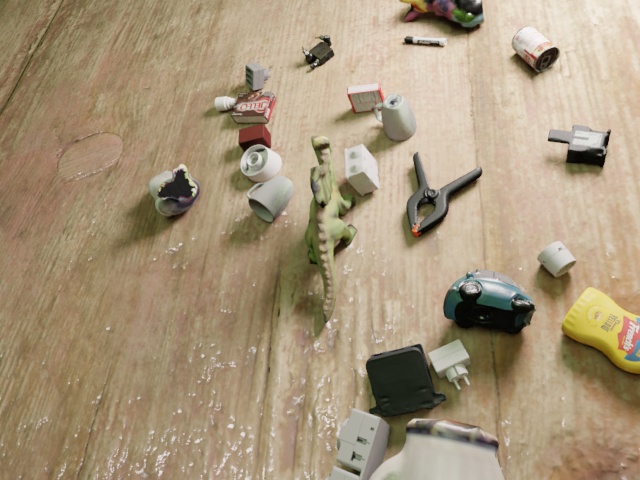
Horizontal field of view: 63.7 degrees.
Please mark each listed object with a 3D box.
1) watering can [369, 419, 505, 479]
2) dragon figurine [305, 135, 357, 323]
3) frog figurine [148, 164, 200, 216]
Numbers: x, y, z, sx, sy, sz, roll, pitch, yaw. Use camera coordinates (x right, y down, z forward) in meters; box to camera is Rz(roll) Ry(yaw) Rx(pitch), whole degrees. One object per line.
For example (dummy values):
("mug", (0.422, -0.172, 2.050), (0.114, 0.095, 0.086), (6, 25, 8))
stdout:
("watering can", (0.245, 0.412, 0.816), (0.348, 0.102, 0.229), (8, 63, 12))
("dragon figurine", (0.003, -0.056, 1.107), (0.122, 0.237, 0.420), (-7, 56, 11))
("frog figurine", (-0.401, -0.127, 1.396), (0.158, 0.122, 0.139), (-15, 58, 56))
